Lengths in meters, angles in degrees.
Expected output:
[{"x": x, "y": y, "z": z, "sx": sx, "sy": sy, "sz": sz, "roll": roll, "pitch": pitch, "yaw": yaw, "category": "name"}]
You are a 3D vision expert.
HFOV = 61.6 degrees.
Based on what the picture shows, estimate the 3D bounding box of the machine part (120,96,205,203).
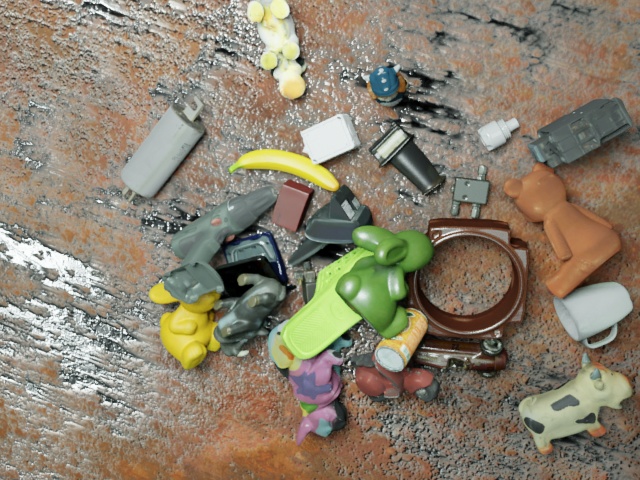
[{"x": -0.292, "y": -0.163, "z": 0.996, "sx": 0.079, "sy": 0.079, "sz": 0.243, "roll": 44, "pitch": 106, "yaw": -1, "category": "machine part"}]

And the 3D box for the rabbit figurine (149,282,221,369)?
[{"x": -0.243, "y": 0.131, "z": 1.035, "sx": 0.162, "sy": 0.122, "sz": 0.173, "roll": 42, "pitch": 129, "yaw": 22, "category": "rabbit figurine"}]

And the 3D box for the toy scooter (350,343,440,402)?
[{"x": 0.116, "y": 0.232, "z": 0.970, "sx": 0.184, "sy": 0.075, "sz": 0.135, "roll": -15, "pitch": 124, "yaw": 50, "category": "toy scooter"}]

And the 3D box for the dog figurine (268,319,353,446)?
[{"x": -0.028, "y": 0.279, "z": 1.034, "sx": 0.192, "sy": 0.108, "sz": 0.219, "roll": 18, "pitch": 108, "yaw": 6, "category": "dog figurine"}]

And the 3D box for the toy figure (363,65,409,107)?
[{"x": 0.109, "y": -0.246, "z": 0.859, "sx": 0.064, "sy": 0.154, "sz": 0.058, "roll": -41, "pitch": 90, "yaw": 16, "category": "toy figure"}]

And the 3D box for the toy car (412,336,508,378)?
[{"x": 0.236, "y": 0.211, "z": 0.976, "sx": 0.202, "sy": 0.053, "sz": 0.089, "roll": 3, "pitch": 139, "yaw": 9, "category": "toy car"}]

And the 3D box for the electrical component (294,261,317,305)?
[{"x": -0.024, "y": 0.097, "z": 0.999, "sx": 0.045, "sy": 0.078, "sz": 0.102, "roll": -8, "pitch": 107, "yaw": -12, "category": "electrical component"}]

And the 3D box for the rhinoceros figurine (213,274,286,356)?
[{"x": -0.135, "y": 0.140, "z": 0.987, "sx": 0.190, "sy": 0.112, "sz": 0.073, "roll": -52, "pitch": 53, "yaw": 25, "category": "rhinoceros figurine"}]

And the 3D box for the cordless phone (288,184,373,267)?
[{"x": -0.002, "y": -0.002, "z": 0.944, "sx": 0.184, "sy": 0.146, "sz": 0.088, "roll": -39, "pitch": 95, "yaw": 22, "category": "cordless phone"}]

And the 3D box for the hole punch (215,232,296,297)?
[{"x": -0.126, "y": 0.055, "z": 1.020, "sx": 0.142, "sy": 0.092, "sz": 0.115, "roll": -16, "pitch": 129, "yaw": 11, "category": "hole punch"}]

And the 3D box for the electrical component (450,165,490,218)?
[{"x": 0.260, "y": -0.086, "z": 0.935, "sx": 0.063, "sy": 0.021, "sz": 0.094, "roll": 9, "pitch": 105, "yaw": 9, "category": "electrical component"}]

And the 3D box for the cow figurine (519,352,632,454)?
[{"x": 0.452, "y": 0.285, "z": 0.955, "sx": 0.195, "sy": 0.085, "sz": 0.127, "roll": -27, "pitch": 103, "yaw": 16, "category": "cow figurine"}]

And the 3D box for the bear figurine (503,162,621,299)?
[{"x": 0.387, "y": -0.023, "z": 0.890, "sx": 0.196, "sy": 0.120, "sz": 0.131, "roll": 48, "pitch": 153, "yaw": 23, "category": "bear figurine"}]

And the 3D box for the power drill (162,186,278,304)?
[{"x": -0.185, "y": 0.004, "z": 0.952, "sx": 0.232, "sy": 0.207, "sz": 0.085, "roll": -23, "pitch": 127, "yaw": 25, "category": "power drill"}]

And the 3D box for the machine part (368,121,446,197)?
[{"x": 0.156, "y": -0.135, "z": 0.938, "sx": 0.139, "sy": 0.039, "sz": 0.084, "roll": 42, "pitch": 99, "yaw": 1, "category": "machine part"}]

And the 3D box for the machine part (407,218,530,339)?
[{"x": 0.255, "y": 0.066, "z": 0.939, "sx": 0.202, "sy": 0.087, "sz": 0.200, "roll": 3, "pitch": 104, "yaw": 12, "category": "machine part"}]

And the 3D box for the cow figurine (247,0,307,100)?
[{"x": -0.067, "y": -0.328, "z": 0.916, "sx": 0.068, "sy": 0.098, "sz": 0.167, "roll": -12, "pitch": 119, "yaw": 8, "category": "cow figurine"}]

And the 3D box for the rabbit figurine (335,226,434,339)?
[{"x": 0.104, "y": 0.042, "z": 0.862, "sx": 0.170, "sy": 0.121, "sz": 0.159, "roll": -46, "pitch": 132, "yaw": -7, "category": "rabbit figurine"}]

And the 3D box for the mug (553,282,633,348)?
[{"x": 0.473, "y": 0.125, "z": 0.913, "sx": 0.107, "sy": 0.081, "sz": 0.109, "roll": -26, "pitch": 91, "yaw": 7, "category": "mug"}]

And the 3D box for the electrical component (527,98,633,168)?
[{"x": 0.399, "y": -0.166, "z": 0.842, "sx": 0.134, "sy": 0.115, "sz": 0.058, "roll": -30, "pitch": 94, "yaw": 14, "category": "electrical component"}]
